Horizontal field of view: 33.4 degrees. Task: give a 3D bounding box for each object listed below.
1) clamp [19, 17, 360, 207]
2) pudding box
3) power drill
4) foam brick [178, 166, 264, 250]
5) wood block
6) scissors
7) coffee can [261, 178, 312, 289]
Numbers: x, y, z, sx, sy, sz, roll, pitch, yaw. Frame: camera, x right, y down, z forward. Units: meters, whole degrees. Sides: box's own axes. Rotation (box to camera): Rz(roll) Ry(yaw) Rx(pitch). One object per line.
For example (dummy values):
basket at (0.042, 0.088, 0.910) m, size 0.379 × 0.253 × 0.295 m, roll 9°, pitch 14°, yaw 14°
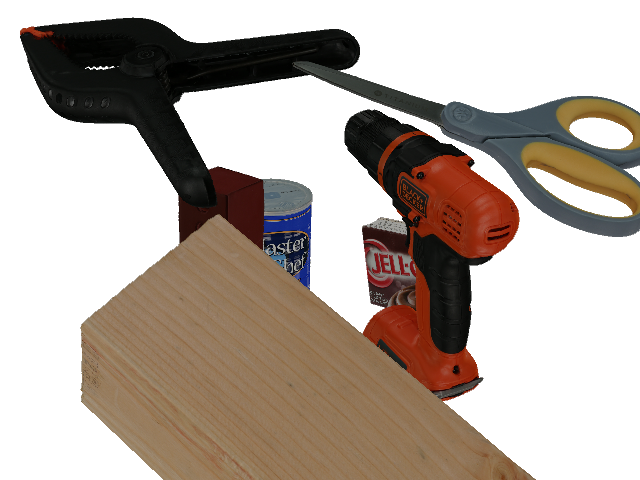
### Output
clamp at (-0.091, -0.101, 0.645) m, size 0.210 × 0.036 × 0.164 m, roll 24°, pitch 49°, yaw 31°
pudding box at (0.098, 0.030, 1.104) m, size 0.114 × 0.090 × 0.039 m, roll 11°, pitch 28°, yaw 41°
power drill at (0.069, 0.011, 0.790) m, size 0.057 × 0.188 × 0.185 m, roll -15°, pitch 34°, yaw -23°
foam brick at (-0.083, -0.015, 0.897) m, size 0.053 × 0.078 × 0.051 m, roll 16°, pitch 26°, yaw 33°
wood block at (-0.008, 0.097, 0.498) m, size 0.090 × 0.206 × 0.090 m, roll -42°, pitch -17°, yaw -31°
scissors at (0.092, -0.071, 0.573) m, size 0.202 × 0.016 × 0.096 m, roll 34°, pitch 57°, yaw 20°
coffee can at (-0.063, 0.004, 1.367) m, size 0.103 × 0.140 × 0.103 m, roll 1°, pitch 26°, yaw -1°
